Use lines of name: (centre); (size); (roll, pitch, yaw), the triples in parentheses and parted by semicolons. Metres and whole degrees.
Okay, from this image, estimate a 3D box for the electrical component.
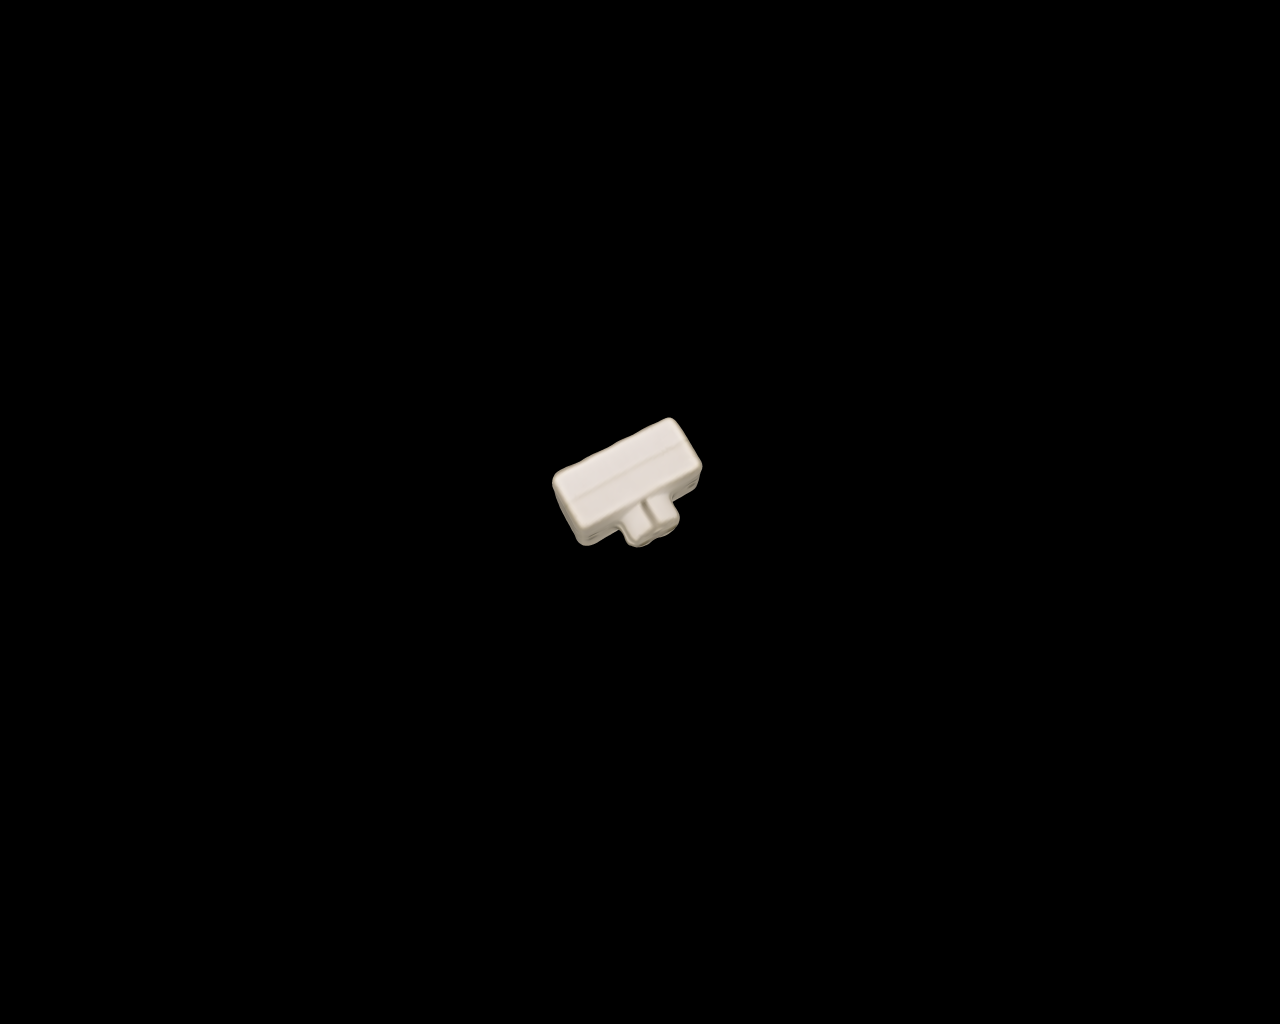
electrical component: (0.001, -0.003, 0.650); (0.083, 0.076, 0.047); (-27, -14, -7)
